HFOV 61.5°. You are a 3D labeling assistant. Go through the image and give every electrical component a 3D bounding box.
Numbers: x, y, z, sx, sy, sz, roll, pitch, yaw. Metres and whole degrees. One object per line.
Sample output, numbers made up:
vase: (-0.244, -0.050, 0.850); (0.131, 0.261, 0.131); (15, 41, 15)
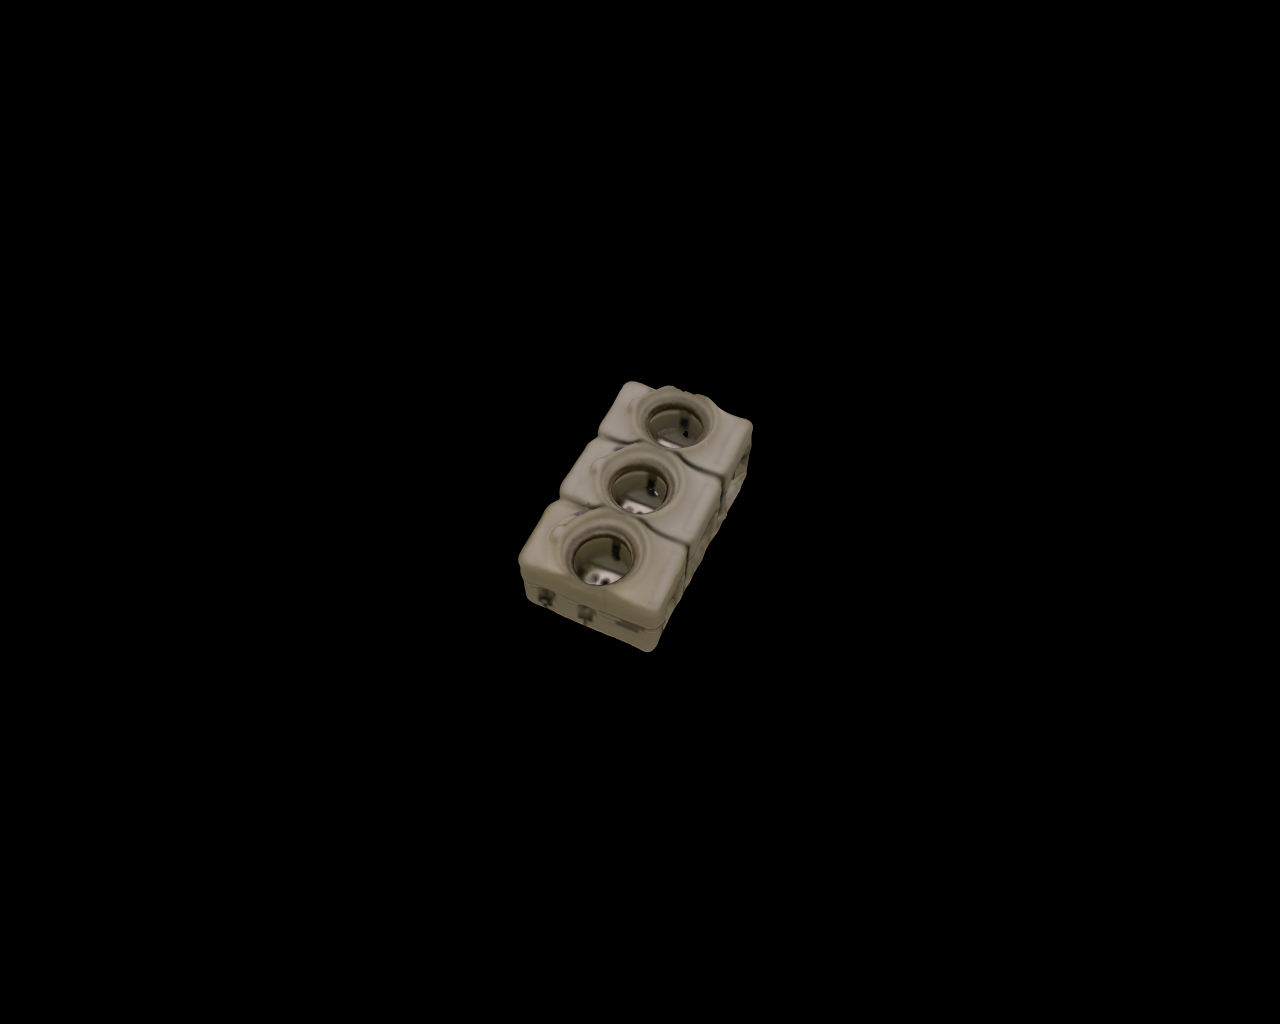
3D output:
electrical component: (0.001, -0.003, 0.650); (0.089, 0.150, 0.061); (21, -32, 14)
